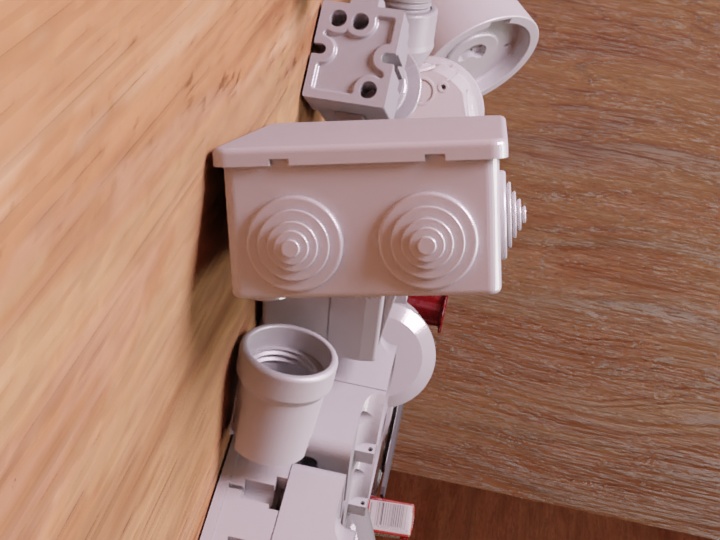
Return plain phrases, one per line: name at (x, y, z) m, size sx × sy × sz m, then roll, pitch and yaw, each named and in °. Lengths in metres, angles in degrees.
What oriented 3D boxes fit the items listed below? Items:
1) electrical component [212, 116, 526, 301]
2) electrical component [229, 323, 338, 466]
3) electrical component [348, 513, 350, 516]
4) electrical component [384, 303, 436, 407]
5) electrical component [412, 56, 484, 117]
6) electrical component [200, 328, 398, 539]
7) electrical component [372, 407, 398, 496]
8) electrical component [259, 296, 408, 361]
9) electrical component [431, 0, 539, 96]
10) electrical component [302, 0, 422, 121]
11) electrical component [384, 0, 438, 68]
electrical component at (0.005, -0.023, 0.360) m, size 0.099 × 0.100 × 0.048 m, roll -61°, pitch 149°, yaw -75°
electrical component at (-0.033, 0.051, 0.440) m, size 0.040 × 0.040 × 0.046 m, roll -70°, pitch 175°, yaw -62°
electrical component at (-0.026, 0.120, 0.603) m, size 0.047 × 0.055 × 0.055 m, roll 100°, pitch 3°, yaw -67°
electrical component at (0.016, 0.059, 0.808) m, size 0.051 × 0.080 × 0.080 m, roll -84°, pitch -176°, yaw -80°
electrical component at (0.046, -0.110, 0.768) m, size 0.051 × 0.080 × 0.080 m, roll -53°, pitch 155°, yaw -68°
electrical component at (-0.028, 0.109, 0.501) m, size 0.105 × 0.060 × 0.186 m, roll 96°, pitch 7°, yaw -52°
electrical component at (0.003, 0.131, 0.965) m, size 0.108 × 0.056 × 0.108 m, roll -58°, pitch 159°, yaw -77°
electrical component at (-0.007, -0.014, 0.459) m, size 0.096 × 0.061 × 0.061 m, roll 96°, pitch 7°, yaw -50°
electrical component at (0.080, -0.186, 0.854) m, size 0.108 × 0.108 × 0.060 m, roll 91°, pitch -25°, yaw -67°
electrical component at (0.002, -0.088, 0.488) m, size 0.055 × 0.048 × 0.066 m, roll 43°, pitch 58°, yaw -76°
electrical component at (0.023, -0.148, 0.604) m, size 0.043 × 0.043 × 0.062 m, roll -71°, pitch 169°, yaw -60°
